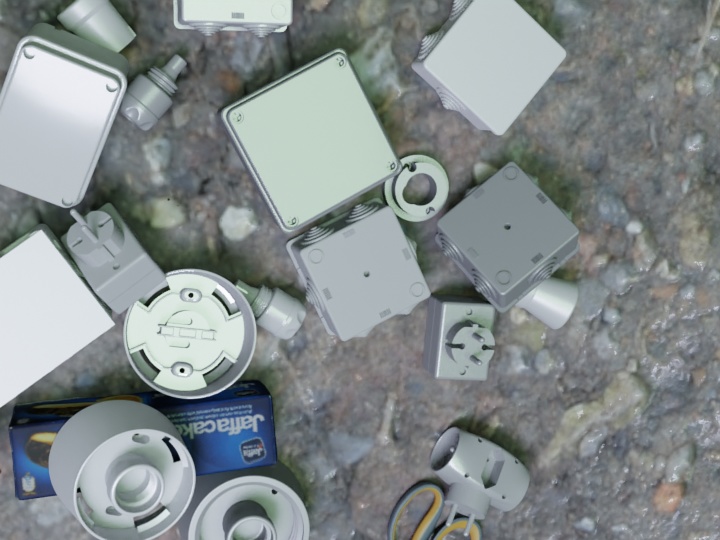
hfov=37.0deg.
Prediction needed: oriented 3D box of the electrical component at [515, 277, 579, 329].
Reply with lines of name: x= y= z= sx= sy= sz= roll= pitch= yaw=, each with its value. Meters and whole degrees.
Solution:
electrical component: x=0.147 y=0.018 z=0.918 sx=0.065 sy=0.044 sz=0.044 roll=24 pitch=92 yaw=-12

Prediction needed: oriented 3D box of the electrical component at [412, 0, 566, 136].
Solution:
electrical component: x=0.102 y=-0.170 z=0.872 sx=0.100 sy=0.048 sz=0.099 roll=40 pitch=88 yaw=-16

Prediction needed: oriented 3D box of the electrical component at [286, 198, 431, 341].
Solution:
electrical component: x=0.000 y=0.000 z=0.874 sx=0.100 sy=0.048 sz=0.099 roll=-27 pitch=104 yaw=-9

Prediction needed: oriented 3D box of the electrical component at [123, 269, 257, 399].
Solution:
electrical component: x=-0.134 y=0.049 z=0.837 sx=0.099 sy=0.064 sz=0.099 roll=0 pitch=89 yaw=-13

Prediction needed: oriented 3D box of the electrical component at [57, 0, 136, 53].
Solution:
electrical component: x=-0.195 y=-0.182 z=0.801 sx=0.040 sy=0.040 sz=0.046 roll=-41 pitch=111 yaw=-5

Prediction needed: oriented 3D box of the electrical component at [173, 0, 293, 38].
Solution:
electrical component: x=-0.095 y=-0.227 z=0.814 sx=0.100 sy=0.048 sz=0.099 roll=-1 pitch=99 yaw=-14

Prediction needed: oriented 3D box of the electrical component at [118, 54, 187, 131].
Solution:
electrical component: x=-0.156 y=-0.138 z=0.820 sx=0.035 sy=0.035 sz=0.061 roll=41 pitch=85 yaw=-16

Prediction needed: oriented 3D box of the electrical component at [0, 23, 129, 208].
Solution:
electrical component: x=-0.221 y=-0.111 z=0.779 sx=0.078 sy=0.057 sz=0.113 roll=21 pitch=112 yaw=-16

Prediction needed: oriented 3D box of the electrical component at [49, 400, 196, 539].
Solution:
electrical component: x=-0.174 y=0.150 z=0.796 sx=0.099 sy=0.064 sz=0.099 roll=-7 pitch=107 yaw=-26

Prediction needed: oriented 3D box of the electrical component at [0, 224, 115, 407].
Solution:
electrical component: x=-0.272 y=0.045 z=0.806 sx=0.150 sy=0.062 sz=0.089 roll=-36 pitch=105 yaw=-6

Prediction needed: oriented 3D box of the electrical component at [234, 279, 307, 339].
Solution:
electrical component: x=-0.076 y=0.028 z=0.867 sx=0.061 sy=0.035 sz=0.035 roll=33 pitch=90 yaw=-14

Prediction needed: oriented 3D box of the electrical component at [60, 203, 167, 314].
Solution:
electrical component: x=-0.191 y=-0.018 z=0.797 sx=0.047 sy=0.065 sz=0.076 roll=-38 pitch=147 yaw=-6

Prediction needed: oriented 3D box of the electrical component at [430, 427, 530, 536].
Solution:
electrical component: x=0.097 y=0.187 z=0.923 sx=0.077 sy=0.043 sz=0.079 roll=32 pitch=66 yaw=-16

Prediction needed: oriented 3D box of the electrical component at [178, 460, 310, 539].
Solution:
electrical component: x=-0.092 y=0.209 z=0.877 sx=0.108 sy=0.060 sz=0.108 roll=-2 pitch=99 yaw=-14

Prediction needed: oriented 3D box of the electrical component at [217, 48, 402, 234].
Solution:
electrical component: x=-0.040 y=-0.101 z=0.844 sx=0.109 sy=0.056 sz=0.108 roll=-30 pitch=104 yaw=-8

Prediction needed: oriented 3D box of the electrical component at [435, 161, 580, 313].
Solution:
electrical component: x=0.120 y=-0.028 z=0.880 sx=0.100 sy=0.048 sz=0.099 roll=-39 pitch=73 yaw=-5

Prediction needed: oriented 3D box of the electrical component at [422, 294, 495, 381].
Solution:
electrical component: x=0.088 y=0.059 z=0.890 sx=0.047 sy=0.077 sz=0.065 roll=4 pitch=98 yaw=-15
